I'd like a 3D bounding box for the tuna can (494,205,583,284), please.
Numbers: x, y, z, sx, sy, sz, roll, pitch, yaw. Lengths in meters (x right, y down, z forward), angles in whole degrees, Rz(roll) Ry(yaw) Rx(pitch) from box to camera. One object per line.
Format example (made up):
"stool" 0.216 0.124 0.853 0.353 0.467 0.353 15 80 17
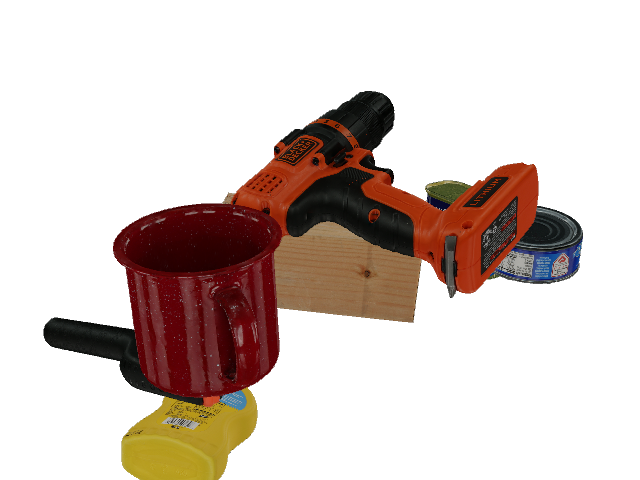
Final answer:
"tuna can" 0.180 0.002 0.913 0.086 0.034 0.086 1 28 -1

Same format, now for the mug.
"mug" -0.060 0.039 0.592 0.093 0.081 0.117 -15 28 -24

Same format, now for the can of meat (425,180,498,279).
"can of meat" 0.161 -0.011 1.185 0.057 0.084 0.102 -14 28 -40

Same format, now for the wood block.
"wood block" -0.002 0.017 1.089 0.206 0.091 0.090 7 22 3

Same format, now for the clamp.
"clamp" -0.118 0.086 0.880 0.164 0.036 0.210 -10 16 -31

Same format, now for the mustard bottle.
"mustard bottle" -0.116 0.178 1.063 0.096 0.058 0.191 7 19 15

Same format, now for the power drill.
"power drill" 0.055 -0.040 0.762 0.188 0.057 0.184 17 45 31
